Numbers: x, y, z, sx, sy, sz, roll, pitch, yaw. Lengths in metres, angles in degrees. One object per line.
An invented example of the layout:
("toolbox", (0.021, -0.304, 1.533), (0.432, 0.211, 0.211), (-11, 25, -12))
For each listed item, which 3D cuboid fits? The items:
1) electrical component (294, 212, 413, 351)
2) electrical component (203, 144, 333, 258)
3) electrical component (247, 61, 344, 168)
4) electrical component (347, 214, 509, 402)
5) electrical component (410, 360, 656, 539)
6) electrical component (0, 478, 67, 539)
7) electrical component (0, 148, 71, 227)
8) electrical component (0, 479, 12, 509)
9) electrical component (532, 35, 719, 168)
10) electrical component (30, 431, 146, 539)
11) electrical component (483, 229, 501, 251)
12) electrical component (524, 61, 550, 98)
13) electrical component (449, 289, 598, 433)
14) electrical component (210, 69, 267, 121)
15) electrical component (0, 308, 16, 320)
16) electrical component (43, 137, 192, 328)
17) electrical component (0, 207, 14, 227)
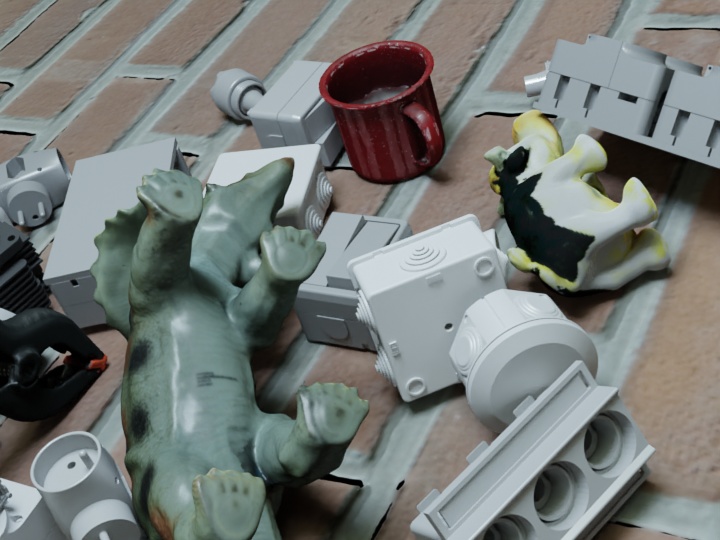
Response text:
("electrical component", (0.000, 0.000, 0.749), (0.062, 0.061, 0.096), (8, 47, 28))
("electrical component", (-0.074, -0.050, 0.843), (0.100, 0.048, 0.099), (-4, 43, 18))
("electrical component", (-0.039, -0.133, 0.913), (0.061, 0.061, 0.096), (11, 49, 31))
("electrical component", (0.049, 0.025, 0.675), (0.100, 0.099, 0.048), (-21, 28, -3))
("electrical component", (0.090, 0.117, 0.577), (0.121, 0.078, 0.063), (-40, 15, -23))
("electrical component", (-0.266, 0.204, 0.624), (0.105, 0.060, 0.186), (8, 47, 28))
("electrical component", (-0.292, -0.064, 0.948), (0.077, 0.043, 0.079), (-24, 40, -5))
("electrical component", (-0.255, 0.138, 0.596), (0.061, 0.061, 0.096), (7, 46, 27))
("electrical component", (0.231, -0.111, 0.744), (0.105, 0.060, 0.186), (2, 19, -46))
("electrical component", (-0.153, 0.147, 0.632), (0.043, 0.077, 0.079), (-29, 42, -12))
("electrical component", (0.069, -0.002, 0.738), (0.055, 0.045, 0.045), (-10, 41, 11))
("electrical component", (0.165, -0.155, 0.874), (0.062, 0.043, 0.043), (-11, 41, 11))
("electrical component", (0.096, 0.054, 0.639), (0.080, 0.080, 0.051), (-23, 35, -4))
("electrical component", (-0.104, -0.156, 0.979), (0.043, 0.043, 0.062), (-38, 44, -21))
("electrical component", (-0.285, 0.054, 0.774), (0.099, 0.099, 0.064), (-3, 49, 18))
("electrical component", (-0.184, -0.029, 0.851), (0.089, 0.061, 0.150), (-12, 41, 8))
("electrical component", (-0.336, -0.014, 0.900), (0.059, 0.053, 0.095), (15, 50, 33))
